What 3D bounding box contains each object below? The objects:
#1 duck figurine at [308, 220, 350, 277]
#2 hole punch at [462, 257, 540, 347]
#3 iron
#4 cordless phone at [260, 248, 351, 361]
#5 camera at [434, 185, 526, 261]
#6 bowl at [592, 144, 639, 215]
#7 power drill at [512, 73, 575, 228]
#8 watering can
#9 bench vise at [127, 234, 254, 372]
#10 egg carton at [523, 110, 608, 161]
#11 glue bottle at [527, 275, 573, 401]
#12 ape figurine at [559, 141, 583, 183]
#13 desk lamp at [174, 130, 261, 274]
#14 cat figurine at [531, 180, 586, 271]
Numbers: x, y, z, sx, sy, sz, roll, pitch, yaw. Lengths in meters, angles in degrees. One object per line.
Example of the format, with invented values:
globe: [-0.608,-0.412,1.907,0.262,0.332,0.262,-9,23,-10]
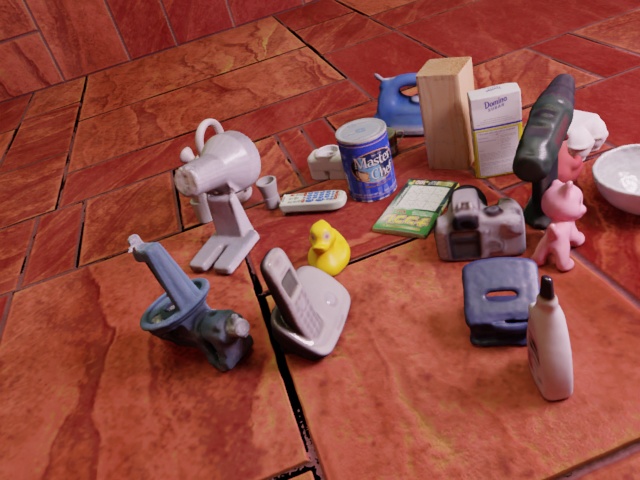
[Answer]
duck figurine: [0.009,0.004,1.014,0.077,0.086,0.104,-5,36,16]
hole punch: [0.254,0.085,0.792,0.108,0.091,0.101,-6,35,15]
iron: [0.246,-0.332,1.345,0.257,0.142,0.119,3,38,26]
cordless phone: [-0.026,0.070,0.844,0.094,0.185,0.148,-2,37,21]
camera: [0.265,-0.045,0.963,0.143,0.101,0.137,-5,35,16]
bowl: [0.535,-0.089,0.938,0.167,0.075,0.167,-11,34,8]
power drill: [0.379,-0.138,0.952,0.075,0.209,0.230,8,41,32]
watering can: [-0.233,-0.173,1.269,0.172,0.194,0.101,-9,35,11]
bench vise: [-0.194,0.084,0.863,0.207,0.220,0.121,-2,37,20]
egg carton: [0.484,-0.212,1.139,0.107,0.069,0.149,-34,38,-24]
glue bottle: [0.269,0.108,0.678,0.037,0.173,0.078,-14,34,3]
ape figurine: [0.436,-0.147,1.046,0.077,0.092,0.076,13,44,36]
desk lamp: [-0.190,-0.079,1.099,0.117,0.214,0.203,2,38,25]
cat figurine: [0.372,-0.035,0.890,0.067,0.118,0.128,9,41,32]
